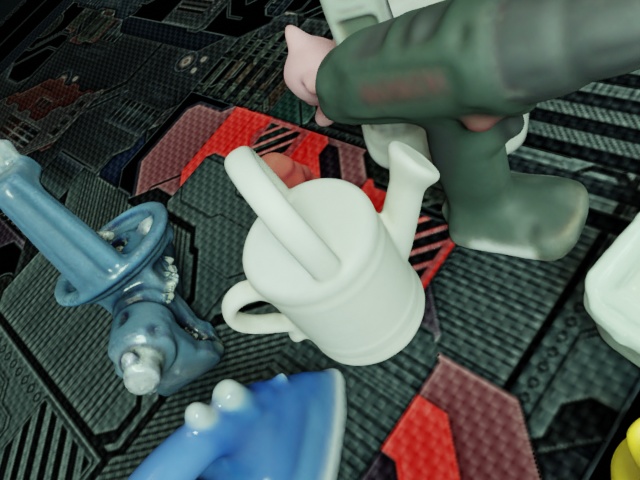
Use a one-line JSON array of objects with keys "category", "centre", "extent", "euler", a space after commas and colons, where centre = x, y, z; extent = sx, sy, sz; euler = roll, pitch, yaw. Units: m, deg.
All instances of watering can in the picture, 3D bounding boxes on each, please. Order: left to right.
[{"category": "watering can", "centre": [0.003, 0.000, 0.399], "extent": [0.100, 0.195, 0.173], "euler": [29, 75, 40]}]

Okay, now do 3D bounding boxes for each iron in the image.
[{"category": "iron", "centre": [-0.080, 0.172, 0.359], "extent": [0.118, 0.142, 0.258], "euler": [18, 68, 38]}]

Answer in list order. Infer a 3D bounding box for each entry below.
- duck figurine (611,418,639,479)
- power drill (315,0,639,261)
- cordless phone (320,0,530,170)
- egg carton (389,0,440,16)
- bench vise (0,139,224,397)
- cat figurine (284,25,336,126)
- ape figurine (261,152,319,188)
[{"category": "duck figurine", "centre": [0.187, 0.130, 0.274], "extent": [0.077, 0.086, 0.104], "euler": [-34, 48, 5]}, {"category": "power drill", "centre": [0.116, -0.072, 0.376], "extent": [0.228, 0.209, 0.076], "euler": [10, 64, 35]}, {"category": "cordless phone", "centre": [0.085, -0.145, 0.462], "extent": [0.147, 0.186, 0.094], "euler": [-6, 56, 27]}, {"category": "egg carton", "centre": [0.129, -0.254, 0.593], "extent": [0.150, 0.070, 0.107], "euler": [-6, 55, 26]}, {"category": "bench vise", "centre": [-0.168, 0.017, 0.467], "extent": [0.121, 0.220, 0.206], "euler": [-48, 48, -8]}, {"category": "cat figurine", "centre": [0.009, -0.177, 0.574], "extent": [0.067, 0.118, 0.128], "euler": [7, 62, 33]}, {"category": "ape figurine", "centre": [-0.026, -0.041, 0.515], "extent": [0.076, 0.092, 0.078], "euler": [-4, 57, 28]}]
